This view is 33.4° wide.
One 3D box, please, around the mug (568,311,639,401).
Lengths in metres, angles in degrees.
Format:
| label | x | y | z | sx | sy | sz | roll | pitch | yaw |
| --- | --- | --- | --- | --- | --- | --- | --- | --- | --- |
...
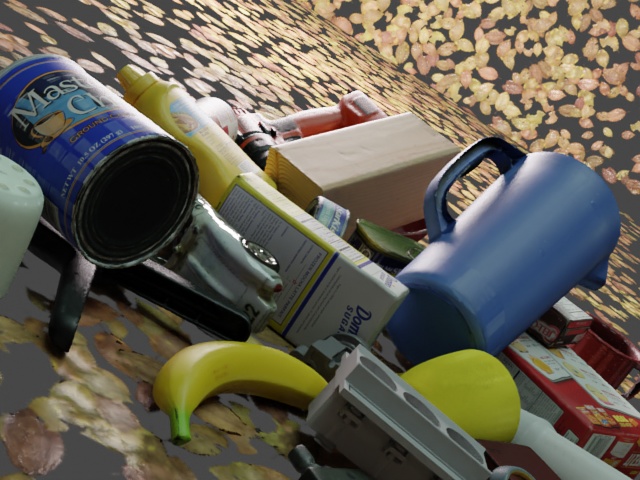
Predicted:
| label | x | y | z | sx | sy | sz | roll | pitch | yaw |
| --- | --- | --- | --- | --- | --- | --- | --- | --- | --- |
| mug | 0.317 | 0.146 | 1.220 | 0.117 | 0.081 | 0.093 | 29 | 17 | -15 |

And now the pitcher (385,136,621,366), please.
| label | x | y | z | sx | sy | sz | roll | pitch | yaw |
| --- | --- | --- | --- | --- | --- | --- | --- | --- | --- |
| pitcher | 0.160 | 0.015 | 0.987 | 0.149 | 0.145 | 0.242 | 22 | 40 | 32 |

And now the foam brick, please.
| label | x | y | z | sx | sy | sz | roll | pitch | yaw |
| --- | --- | --- | --- | --- | --- | --- | --- | --- | --- |
| foam brick | 0.143 | 0.192 | 0.827 | 0.078 | 0.051 | 0.053 | 17 | 22 | -42 |

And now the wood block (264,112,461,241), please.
| label | x | y | z | sx | sy | sz | roll | pitch | yaw |
| --- | --- | --- | --- | --- | --- | --- | --- | --- | --- |
| wood block | 0.043 | -0.064 | 1.158 | 0.205 | 0.091 | 0.090 | -19 | 47 | -38 |

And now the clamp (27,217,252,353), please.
| label | x | y | z | sx | sy | sz | roll | pitch | yaw |
| --- | --- | --- | --- | --- | --- | --- | --- | --- | --- |
| clamp | -0.168 | 0.016 | 0.778 | 0.210 | 0.036 | 0.164 | 39 | 24 | 30 |

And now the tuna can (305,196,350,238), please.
| label | x | y | z | sx | sy | sz | roll | pitch | yaw |
| --- | --- | --- | --- | --- | --- | --- | --- | --- | --- |
| tuna can | -0.007 | 0.001 | 1.027 | 0.033 | 0.086 | 0.086 | 29 | 17 | -10 |

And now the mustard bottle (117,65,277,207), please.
| label | x | y | z | sx | sy | sz | roll | pitch | yaw |
| --- | --- | --- | --- | --- | --- | --- | --- | --- | --- |
| mustard bottle | -0.129 | -0.099 | 1.059 | 0.191 | 0.058 | 0.096 | 47 | 22 | -3 |

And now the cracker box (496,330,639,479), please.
| label | x | y | z | sx | sy | sz | roll | pitch | yaw |
| --- | --- | --- | --- | --- | --- | --- | --- | --- | --- |
| cracker box | 0.213 | 0.145 | 1.054 | 0.163 | 0.072 | 0.214 | 16 | 23 | -48 |

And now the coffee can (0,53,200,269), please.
| label | x | y | z | sx | sy | sz | roll | pitch | yaw |
| --- | --- | --- | --- | --- | --- | --- | --- | --- | --- |
| coffee can | -0.168 | -0.058 | 0.758 | 0.140 | 0.103 | 0.102 | 37 | 16 | 34 |

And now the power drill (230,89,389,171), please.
| label | x | y | z | sx | sy | sz | roll | pitch | yaw |
| --- | --- | --- | --- | --- | --- | --- | --- | --- | --- |
| power drill | -0.013 | -0.116 | 1.247 | 0.187 | 0.057 | 0.185 | -11 | 35 | -19 |

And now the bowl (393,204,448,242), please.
| label | x | y | z | sx | sy | sz | roll | pitch | yaw |
| --- | --- | --- | --- | --- | --- | --- | --- | --- | --- |
| bowl | 0.065 | -0.034 | 1.253 | 0.162 | 0.055 | 0.162 | 10 | 35 | -8 |

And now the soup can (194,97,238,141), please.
| label | x | y | z | sx | sy | sz | roll | pitch | yaw |
| --- | --- | --- | --- | --- | --- | --- | --- | --- | --- |
| soup can | -0.132 | -0.117 | 1.161 | 0.068 | 0.068 | 0.102 | 33 | 16 | -1 |

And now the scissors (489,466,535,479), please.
| label | x | y | z | sx | sy | sz | roll | pitch | yaw |
| --- | --- | --- | --- | --- | --- | --- | --- | --- | --- |
| scissors | 0.171 | 0.240 | 0.787 | 0.201 | 0.016 | 0.096 | 50 | 47 | -34 |

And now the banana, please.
| label | x | y | z | sx | sy | sz | roll | pitch | yaw |
| --- | --- | --- | --- | --- | --- | --- | --- | --- | --- |
| banana | -0.057 | 0.102 | 0.750 | 0.197 | 0.037 | 0.070 | 0 | 62 | -57 |

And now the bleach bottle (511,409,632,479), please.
| label | x | y | z | sx | sy | sz | roll | pitch | yaw |
| --- | --- | --- | --- | --- | --- | --- | --- | --- | --- |
| bleach bottle | 0.227 | 0.215 | 0.885 | 0.251 | 0.068 | 0.102 | 34 | -15 | 26 |

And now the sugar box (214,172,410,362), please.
| label | x | y | z | sx | sy | sz | roll | pitch | yaw |
| --- | --- | --- | --- | --- | --- | --- | --- | --- | --- |
| sugar box | -0.021 | 0.029 | 0.911 | 0.176 | 0.093 | 0.048 | 37 | 18 | 9 |

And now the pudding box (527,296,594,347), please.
| label | x | y | z | sx | sy | sz | roll | pitch | yaw |
| --- | --- | --- | --- | --- | --- | --- | --- | --- | --- |
| pudding box | 0.221 | 0.064 | 1.111 | 0.114 | 0.039 | 0.089 | 42 | 17 | 26 |

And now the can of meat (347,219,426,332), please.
| label | x | y | z | sx | sy | sz | roll | pitch | yaw |
| --- | --- | --- | --- | --- | --- | --- | --- | --- | --- |
| can of meat | 0.058 | 0.038 | 1.045 | 0.101 | 0.084 | 0.057 | 20 | 21 | -36 |
